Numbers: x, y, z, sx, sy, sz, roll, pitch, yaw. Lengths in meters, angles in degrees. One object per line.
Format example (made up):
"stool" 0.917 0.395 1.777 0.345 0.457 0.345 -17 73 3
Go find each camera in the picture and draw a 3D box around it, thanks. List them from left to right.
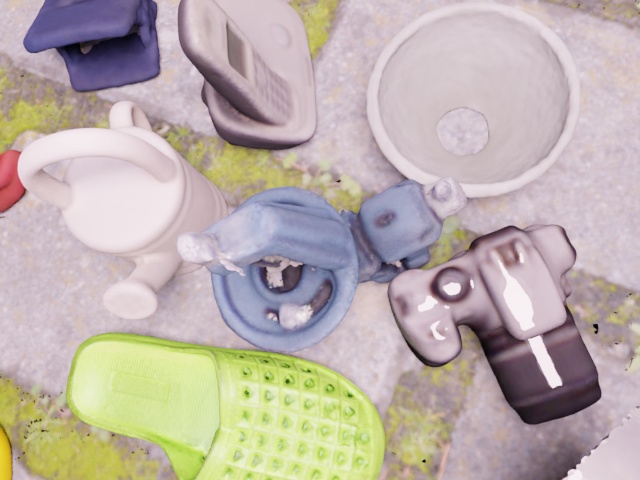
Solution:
"camera" 0.137 0.069 0.428 0.143 0.101 0.137 -23 75 4

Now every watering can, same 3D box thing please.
"watering can" -0.145 -0.029 0.446 0.101 0.194 0.172 -33 75 1

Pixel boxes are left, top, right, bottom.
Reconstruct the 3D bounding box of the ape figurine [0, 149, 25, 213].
"ape figurine" -0.326 -0.068 0.536 0.077 0.092 0.076 21 81 13

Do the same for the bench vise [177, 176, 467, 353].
"bench vise" -0.004 -0.007 0.405 0.207 0.220 0.121 -42 74 -2

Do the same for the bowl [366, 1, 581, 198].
"bowl" 0.124 -0.107 0.483 0.167 0.075 0.167 -2 77 9

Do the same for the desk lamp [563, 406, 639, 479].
"desk lamp" 0.197 0.199 0.331 0.118 0.214 0.203 -43 75 -2

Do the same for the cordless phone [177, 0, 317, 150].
"cordless phone" -0.064 -0.164 0.468 0.094 0.185 0.147 -10 76 7

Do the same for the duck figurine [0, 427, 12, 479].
"duck figurine" -0.322 0.186 0.482 0.077 0.086 0.104 -37 75 0

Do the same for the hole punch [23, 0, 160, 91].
"hole punch" -0.219 -0.210 0.551 0.108 0.091 0.101 -9 76 7
